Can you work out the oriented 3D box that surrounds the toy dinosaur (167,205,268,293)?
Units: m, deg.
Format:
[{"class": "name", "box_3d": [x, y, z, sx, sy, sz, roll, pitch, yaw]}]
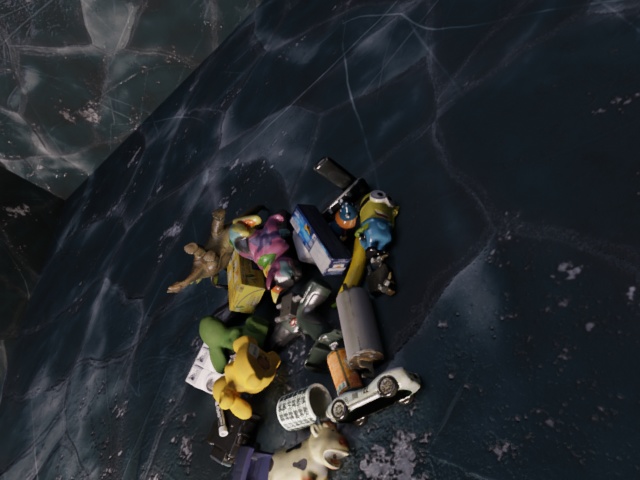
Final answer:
[{"class": "toy dinosaur", "box_3d": [-0.269, 0.005, 1.523, 0.471, 0.105, 0.198, -49, -12, -39]}]

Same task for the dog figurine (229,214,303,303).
[{"class": "dog figurine", "box_3d": [-0.139, 0.047, 1.337, 0.192, 0.108, 0.219, -5, 54, 3]}]

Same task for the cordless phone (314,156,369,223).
[{"class": "cordless phone", "box_3d": [0.031, -0.121, 1.354, 0.146, 0.184, 0.089, -41, 43, 19]}]

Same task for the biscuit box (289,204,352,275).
[{"class": "biscuit box", "box_3d": [-0.003, -0.004, 1.307, 0.203, 0.063, 0.059, 57, 133, 37]}]

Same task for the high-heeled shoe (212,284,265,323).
[{"class": "high-heeled shoe", "box_3d": [-0.242, 0.227, 1.517, 0.086, 0.145, 0.248, -71, -8, -77]}]

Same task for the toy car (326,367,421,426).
[{"class": "toy car", "box_3d": [0.101, 0.303, 1.030, 0.202, 0.073, 0.056, -34, 44, 26]}]

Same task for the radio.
[{"class": "radio", "box_3d": [-0.111, 0.031, 1.487, 0.131, 0.073, 0.230, -36, 42, 26]}]

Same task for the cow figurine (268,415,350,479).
[{"class": "cow figurine", "box_3d": [-0.021, 0.431, 1.065, 0.195, 0.085, 0.127, -32, 48, 30]}]

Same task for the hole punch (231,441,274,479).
[{"class": "hole punch", "box_3d": [-0.154, 0.502, 1.154, 0.116, 0.092, 0.142, -19, 53, 45]}]

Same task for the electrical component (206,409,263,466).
[{"class": "electrical component", "box_3d": [-0.206, 0.459, 1.271, 0.115, 0.058, 0.134, -1, 61, 51]}]

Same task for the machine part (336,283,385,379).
[{"class": "machine part", "box_3d": [0.084, 0.186, 1.140, 0.079, 0.079, 0.243, -37, 40, 23]}]

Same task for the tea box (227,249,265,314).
[{"class": "tea box", "box_3d": [-0.197, 0.099, 1.413, 0.170, 0.068, 0.098, -105, 35, -48]}]

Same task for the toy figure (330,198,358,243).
[{"class": "toy figure", "box_3d": [0.058, -0.046, 1.316, 0.058, 0.064, 0.154, -32, -20, -32]}]

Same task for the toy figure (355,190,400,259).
[{"class": "toy figure", "box_3d": [0.128, -0.037, 1.265, 0.089, 0.082, 0.180, -19, 51, 37]}]

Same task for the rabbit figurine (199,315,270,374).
[{"class": "rabbit figurine", "box_3d": [-0.226, 0.251, 1.360, 0.121, 0.170, 0.159, -108, 35, -85]}]

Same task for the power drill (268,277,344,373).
[{"class": "power drill", "box_3d": [-0.030, 0.217, 1.252, 0.232, 0.086, 0.207, -58, 28, 12]}]

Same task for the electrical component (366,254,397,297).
[{"class": "electrical component", "box_3d": [0.134, 0.080, 1.193, 0.078, 0.045, 0.102, -31, 42, 28]}]

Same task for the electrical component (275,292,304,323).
[{"class": "electrical component", "box_3d": [-0.073, 0.158, 1.260, 0.094, 0.021, 0.063, -30, 44, 41]}]

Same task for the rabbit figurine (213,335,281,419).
[{"class": "rabbit figurine", "box_3d": [-0.185, 0.337, 1.259, 0.173, 0.121, 0.162, -37, 32, 25]}]
